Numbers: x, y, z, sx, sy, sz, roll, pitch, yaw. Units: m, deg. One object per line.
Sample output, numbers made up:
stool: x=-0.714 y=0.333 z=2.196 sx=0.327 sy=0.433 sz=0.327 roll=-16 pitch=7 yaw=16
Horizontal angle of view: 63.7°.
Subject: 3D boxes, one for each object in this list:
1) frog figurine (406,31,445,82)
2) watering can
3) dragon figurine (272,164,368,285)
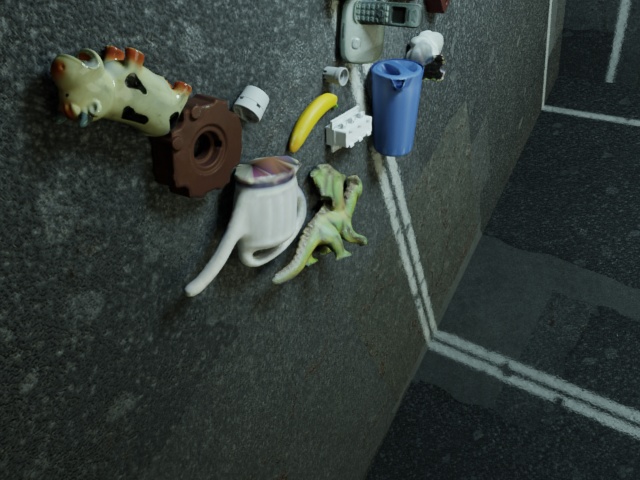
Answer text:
frog figurine: x=0.299 y=-0.541 z=1.481 sx=0.136 sy=0.121 sz=0.163 roll=30 pitch=44 yaw=-52
watering can: x=-0.130 y=-0.041 z=1.001 sx=0.352 sy=0.104 sz=0.220 roll=-32 pitch=132 yaw=-50
dragon figurine: x=0.004 y=-0.063 z=1.257 sx=0.415 sy=0.122 sz=0.240 roll=-26 pitch=110 yaw=-54
